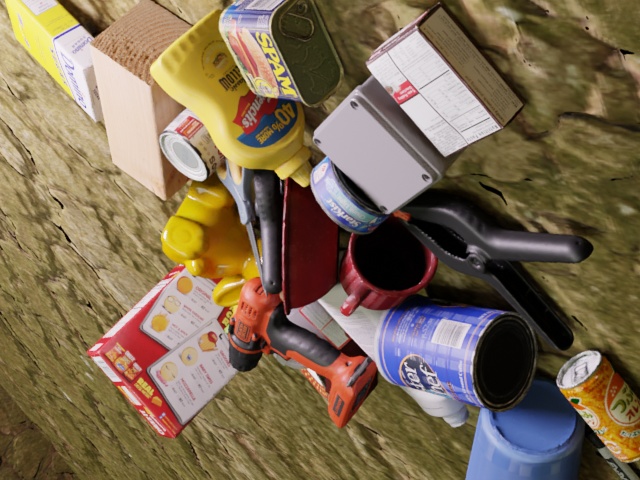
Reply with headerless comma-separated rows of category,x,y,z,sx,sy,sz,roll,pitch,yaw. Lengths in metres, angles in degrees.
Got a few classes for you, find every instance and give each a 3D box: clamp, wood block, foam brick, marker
clamp,0.163,0.019,1.018,0.210,0.036,0.164,27,149,31
wood block,-0.181,-0.152,1.185,0.091,0.090,0.206,34,153,18
clamp,-0.052,-0.036,1.183,0.120,0.039,0.171,-100,8,-78
foam brick,0.040,0.176,1.396,0.051,0.053,0.078,31,150,23
marker,0.322,0.241,1.142,0.121,0.020,0.020,49,153,-11

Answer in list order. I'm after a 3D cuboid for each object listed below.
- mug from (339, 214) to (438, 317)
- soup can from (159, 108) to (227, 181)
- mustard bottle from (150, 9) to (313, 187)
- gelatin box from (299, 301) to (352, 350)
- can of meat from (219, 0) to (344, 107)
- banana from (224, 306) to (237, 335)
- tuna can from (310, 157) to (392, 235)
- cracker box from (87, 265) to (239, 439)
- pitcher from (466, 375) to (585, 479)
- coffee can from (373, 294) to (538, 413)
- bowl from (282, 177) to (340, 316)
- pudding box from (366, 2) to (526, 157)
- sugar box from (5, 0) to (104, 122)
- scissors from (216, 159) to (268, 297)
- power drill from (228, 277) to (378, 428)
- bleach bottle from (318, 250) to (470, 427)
mug,0.060,0.034,1.100,0.093,0.117,0.082,37,158,2
soup can,-0.111,-0.119,1.119,0.068,0.102,0.068,32,153,19
mustard bottle,-0.072,-0.129,1.061,0.191,0.096,0.058,48,152,-10
gelatin box,0.019,0.092,1.330,0.073,0.030,0.089,44,153,3
can of meat,-0.037,-0.178,0.989,0.084,0.057,0.102,16,142,47
banana,-0.124,0.044,1.421,0.037,0.069,0.198,-116,6,-62
tuna can,0.034,-0.049,1.042,0.086,0.086,0.034,45,123,-4
cracker box,-0.191,0.143,1.486,0.164,0.213,0.072,51,154,-14
pitcher,0.228,0.266,1.180,0.149,0.144,0.243,26,146,24
coffee can,0.140,0.115,1.116,0.141,0.102,0.102,8,137,49
bowl,-0.008,0.001,1.143,0.055,0.162,0.162,2,145,2
pudding box,0.103,-0.130,0.887,0.113,0.039,0.090,46,152,-10
sugar box,-0.304,-0.227,1.256,0.176,0.048,0.093,47,157,25
scissors,-0.093,-0.040,1.228,0.096,0.016,0.202,26,126,56
power drill,-0.030,0.146,1.290,0.188,0.057,0.185,33,146,12
bleach bottle,0.091,0.123,1.242,0.250,0.068,0.103,52,153,-22
